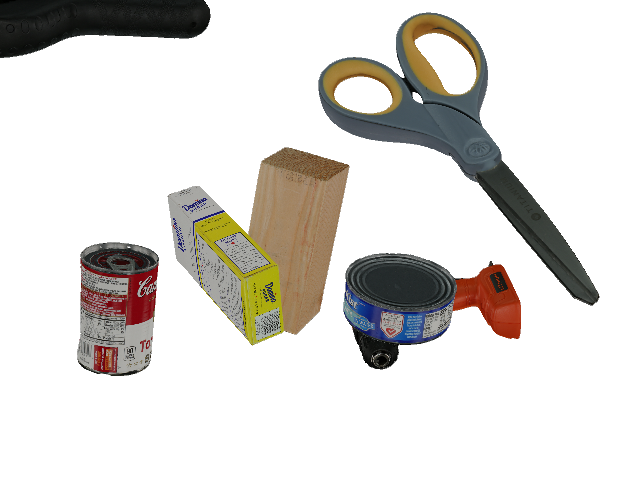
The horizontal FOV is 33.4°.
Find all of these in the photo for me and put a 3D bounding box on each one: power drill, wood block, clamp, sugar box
[{"bbox_3d":[0.127,0.082,1.207,0.187,0.057,0.184,-3,27,-1],"label":"power drill"},{"bbox_3d":[-0.037,-0.001,1.347,0.090,0.206,0.090,17,22,15],"label":"wood block"},{"bbox_3d":[-0.164,-0.143,0.631,0.171,0.039,0.120,-11,31,-29],"label":"clamp"},{"bbox_3d":[-0.101,0.023,1.126,0.048,0.093,0.176,-20,41,-22],"label":"sugar box"}]

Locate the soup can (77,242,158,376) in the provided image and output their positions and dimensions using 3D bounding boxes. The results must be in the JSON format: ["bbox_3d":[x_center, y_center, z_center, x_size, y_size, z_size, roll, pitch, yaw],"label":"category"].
[{"bbox_3d":[-0.181,0.061,0.949,0.068,0.102,0.068,6,19,-2],"label":"soup can"}]

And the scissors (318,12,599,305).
[{"bbox_3d":[0.055,-0.040,0.506,0.096,0.202,0.016,-12,-41,2],"label":"scissors"}]

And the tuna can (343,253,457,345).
[{"bbox_3d":[0.060,0.044,0.823,0.086,0.034,0.086,4,28,-2],"label":"tuna can"}]
